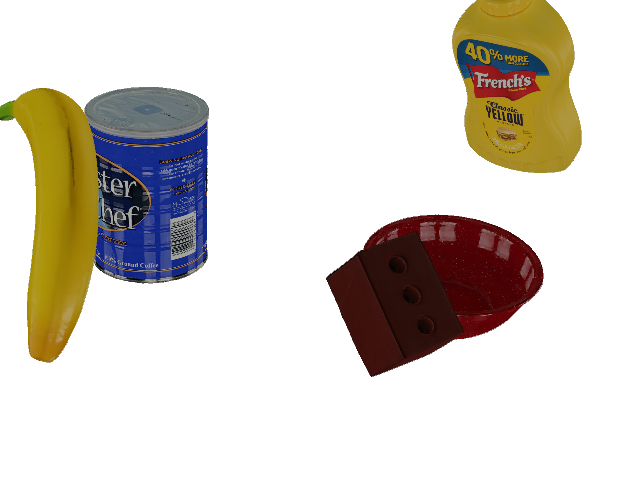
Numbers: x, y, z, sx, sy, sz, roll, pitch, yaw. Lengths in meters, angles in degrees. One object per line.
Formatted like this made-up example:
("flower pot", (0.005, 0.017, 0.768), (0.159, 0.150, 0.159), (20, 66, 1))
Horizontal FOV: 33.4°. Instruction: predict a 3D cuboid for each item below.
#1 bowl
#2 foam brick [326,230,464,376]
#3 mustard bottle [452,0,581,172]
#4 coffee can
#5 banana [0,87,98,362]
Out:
("bowl", (0.116, 0.040, 0.963), (0.162, 0.055, 0.162), (2, 33, -2))
("foam brick", (0.049, 0.044, 0.717), (0.052, 0.078, 0.051), (-19, -11, -32))
("mustard bottle", (0.154, -0.140, 0.848), (0.096, 0.058, 0.191), (20, -33, 31))
("coffee can", (-0.147, -0.049, 0.918), (0.103, 0.140, 0.103), (3, 28, -2))
("banana", (-0.157, -0.026, 0.632), (0.037, 0.198, 0.070), (11, -44, -34))
